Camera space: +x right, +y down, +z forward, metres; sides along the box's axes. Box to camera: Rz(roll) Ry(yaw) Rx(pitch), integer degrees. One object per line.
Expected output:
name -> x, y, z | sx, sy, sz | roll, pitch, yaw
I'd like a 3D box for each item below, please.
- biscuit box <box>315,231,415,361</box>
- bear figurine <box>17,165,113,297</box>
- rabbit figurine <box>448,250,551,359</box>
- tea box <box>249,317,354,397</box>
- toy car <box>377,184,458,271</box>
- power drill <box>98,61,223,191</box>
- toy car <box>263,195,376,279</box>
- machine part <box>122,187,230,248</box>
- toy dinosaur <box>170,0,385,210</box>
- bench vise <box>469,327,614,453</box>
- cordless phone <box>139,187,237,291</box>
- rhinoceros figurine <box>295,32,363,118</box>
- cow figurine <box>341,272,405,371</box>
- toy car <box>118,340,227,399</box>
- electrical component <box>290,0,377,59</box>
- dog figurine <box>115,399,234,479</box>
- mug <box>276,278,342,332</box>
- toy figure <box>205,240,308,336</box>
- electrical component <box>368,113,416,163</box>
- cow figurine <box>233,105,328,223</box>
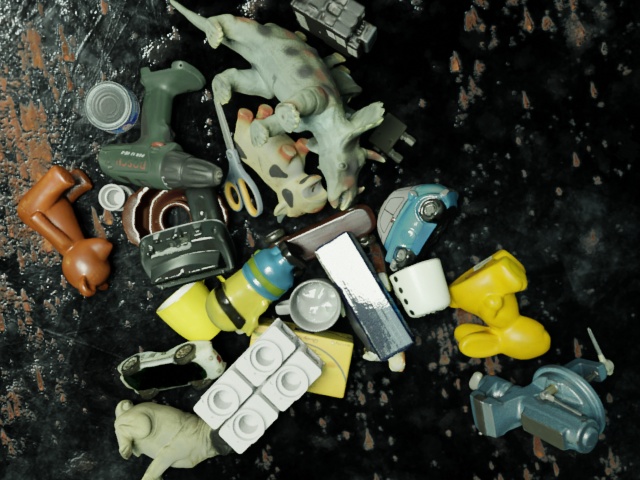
biscuit box -> 0.072, 0.086, 0.838 | 0.063, 0.059, 0.202 | -32, 82, 11
bear figurine -> -0.403, -0.010, 0.899 | 0.132, 0.120, 0.196 | -42, 91, 0
rabbit figurine -> 0.289, 0.124, 0.860 | 0.162, 0.122, 0.173 | -40, 90, 9
tea box -> -0.034, 0.196, 0.907 | 0.170, 0.068, 0.098 | 9, 93, 2
toy car -> 0.149, -0.031, 0.880 | 0.103, 0.109, 0.161 | 38, 106, 23
power drill -> -0.240, -0.176, 0.864 | 0.232, 0.086, 0.207 | 0, 79, 23
toy car -> -0.002, -0.003, 0.905 | 0.202, 0.053, 0.089 | -25, 103, 8
machine part -> -0.241, -0.034, 0.919 | 0.179, 0.056, 0.179 | 0, 92, 2
toy dinosaur -> -0.047, -0.240, 0.803 | 0.405, 0.192, 0.131 | 57, 139, 13
bench vise -> 0.364, 0.242, 0.851 | 0.241, 0.224, 0.128 | -22, 96, -26
cordless phone -> -0.222, -0.022, 0.862 | 0.147, 0.088, 0.184 | -15, 80, 2
rhinoceros figurine -> -0.001, -0.254, 0.887 | 0.190, 0.073, 0.112 | 38, 92, 2
cow figurine -> 0.088, 0.142, 0.898 | 0.098, 0.068, 0.167 | -13, 88, 10
toy car -> -0.253, 0.217, 0.904 | 0.202, 0.056, 0.073 | -16, 117, 23
electrical component -> 0.027, -0.349, 0.862 | 0.134, 0.115, 0.058 | 32, 98, 2
dog figurine -> -0.233, 0.313, 0.920 | 0.190, 0.121, 0.172 | -31, 93, -10
mug -> -0.014, 0.104, 0.884 | 0.110, 0.107, 0.080 | -16, 90, 8
toy figure -> -0.105, 0.072, 0.861 | 0.089, 0.082, 0.180 | 41, 104, -13
electrical component -> 0.113, -0.177, 0.908 | 0.094, 0.021, 0.063 | 38, 94, 1
cow figurine -> -0.066, -0.116, 0.883 | 0.195, 0.085, 0.127 | 43, 135, 13
